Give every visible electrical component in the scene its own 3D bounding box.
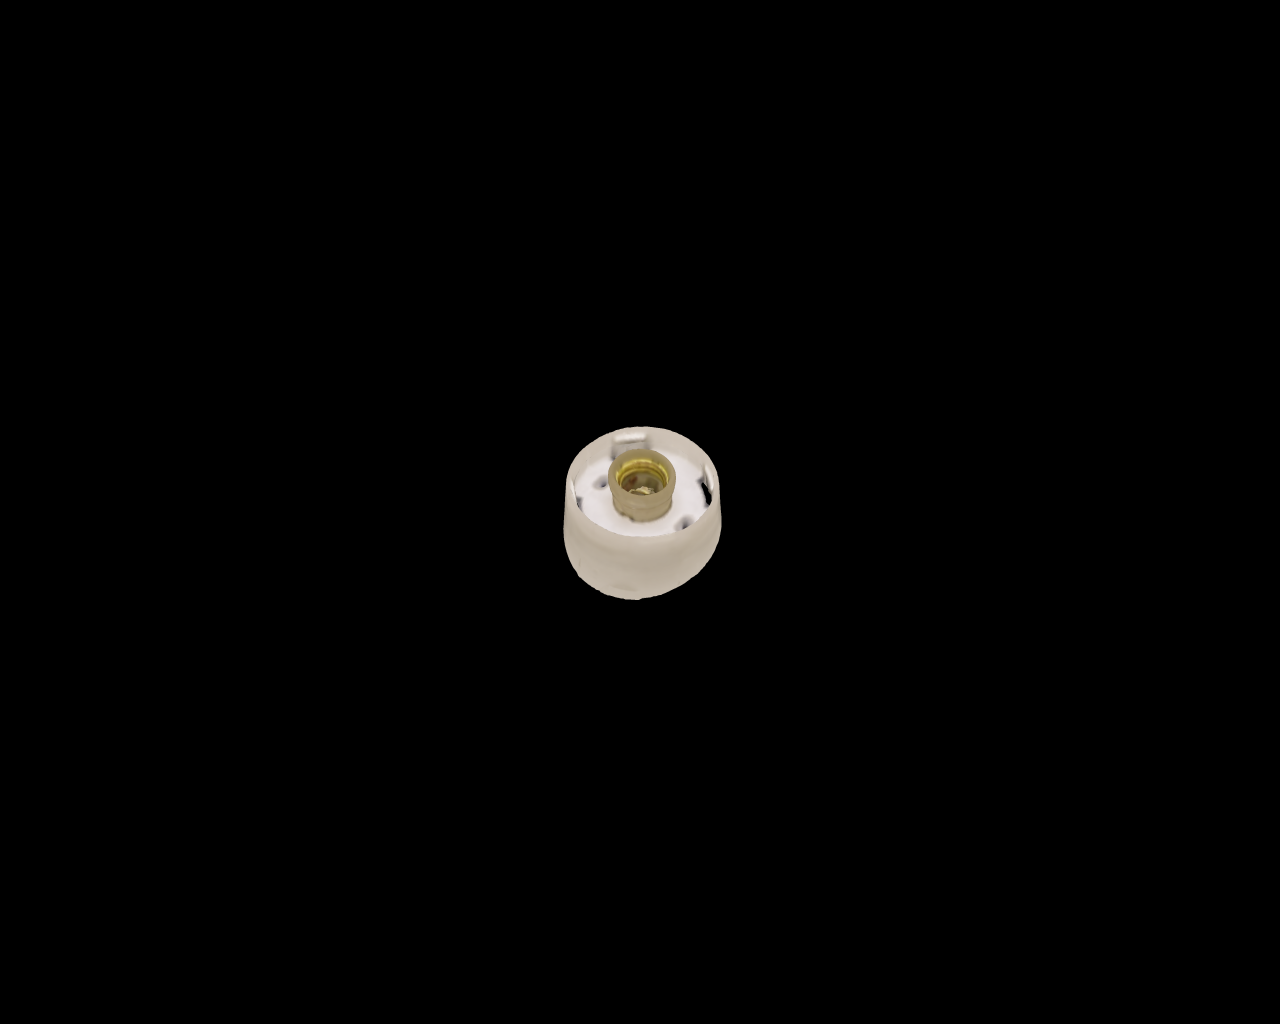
[{"bbox_3d":[0.001,-0.003,0.650,0.099,0.099,0.064,0,-40,0],"label":"electrical component"}]
